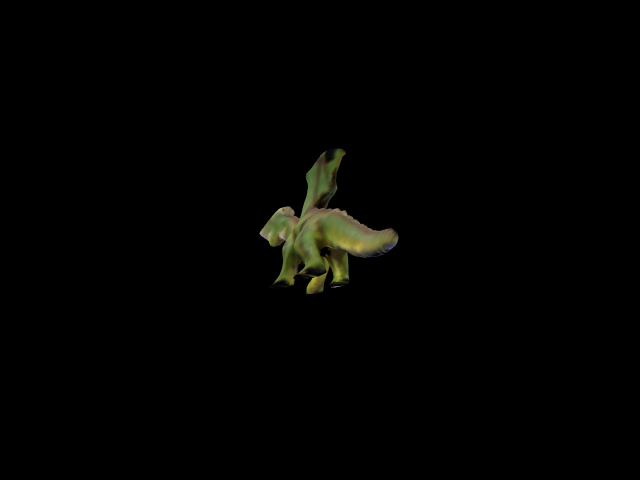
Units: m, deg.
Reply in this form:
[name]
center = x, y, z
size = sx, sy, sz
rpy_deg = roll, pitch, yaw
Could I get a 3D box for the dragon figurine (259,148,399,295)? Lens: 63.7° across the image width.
[dragon figurine]
center = 0.003, -0.043, 0.850
size = 0.122, 0.247, 0.405
rpy_deg = 13, -24, -30
